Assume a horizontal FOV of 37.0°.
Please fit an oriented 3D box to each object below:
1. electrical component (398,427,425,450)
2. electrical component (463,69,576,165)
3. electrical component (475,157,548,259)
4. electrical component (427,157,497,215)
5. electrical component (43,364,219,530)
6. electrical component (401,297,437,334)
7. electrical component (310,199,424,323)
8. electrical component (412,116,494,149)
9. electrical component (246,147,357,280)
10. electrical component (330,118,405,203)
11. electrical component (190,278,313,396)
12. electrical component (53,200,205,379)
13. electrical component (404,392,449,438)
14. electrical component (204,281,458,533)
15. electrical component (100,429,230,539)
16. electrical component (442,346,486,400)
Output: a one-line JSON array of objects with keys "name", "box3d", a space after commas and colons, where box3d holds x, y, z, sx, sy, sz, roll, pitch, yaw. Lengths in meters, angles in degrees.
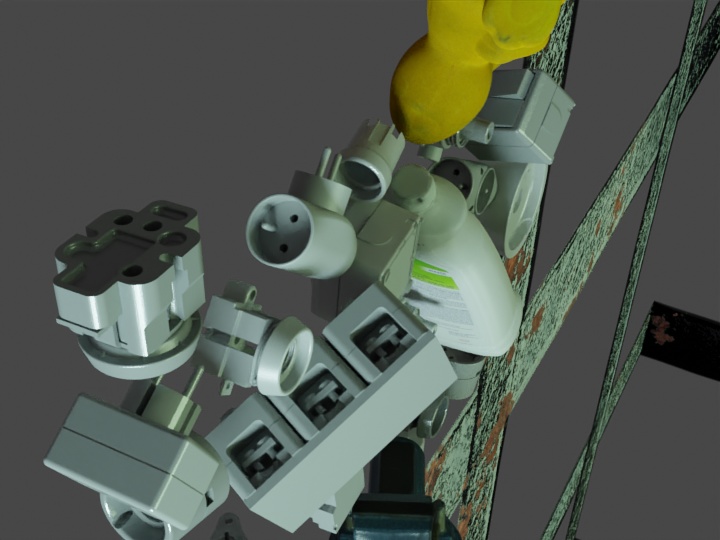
[{"name": "electrical component", "box3d": [0.040, 0.183, 1.035, 0.040, 0.040, 0.078, -49, 151, -45]}, {"name": "electrical component", "box3d": [0.119, -0.131, 0.905, 0.061, 0.096, 0.061, 34, 74, -40]}, {"name": "electrical component", "box3d": [0.128, -0.071, 1.007, 0.108, 0.060, 0.108, -52, 153, -42]}, {"name": "electrical component", "box3d": [0.083, -0.056, 0.926, 0.077, 0.044, 0.079, -6, 114, -68]}, {"name": "electrical component", "box3d": [-0.104, 0.078, 0.535, 0.076, 0.066, 0.047, -65, 159, -17]}, {"name": "electrical component", "box3d": [0.032, 0.038, 0.854, 0.035, 0.061, 0.035, -52, 153, -41]}, {"name": "electrical component", "box3d": [0.000, 0.000, 0.751, 0.061, 0.061, 0.096, -56, 163, -34]}, {"name": "electrical component", "box3d": [0.070, -0.112, 0.818, 0.048, 0.062, 0.048, -53, 153, -41]}, {"name": "electrical component", "box3d": [-0.029, -0.036, 0.659, 0.079, 0.043, 0.077, -71, 160, 0]}, {"name": "electrical component", "box3d": [0.007, -0.075, 0.723, 0.040, 0.040, 0.046, 85, 25, -48]}, {"name": "electrical component", "box3d": [-0.061, 0.045, 0.630, 0.048, 0.055, 0.066, 14, 95, -70]}, {"name": "electrical component", "box3d": [-0.103, 0.012, 0.493, 0.078, 0.058, 0.057, -48, 147, -47]}, {"name": "electrical component", "box3d": [0.048, 0.124, 0.981, 0.066, 0.055, 0.048, -23, 129, -64]}, {"name": "electrical component", "box3d": [-0.019, 0.086, 0.683, 0.150, 0.061, 0.089, -42, 154, -5]}, {"name": "electrical component", "box3d": [-0.107, 0.119, 0.583, 0.047, 0.055, 0.055, -40, 144, -48]}, {"name": "electrical component", "box3d": [0.095, 0.097, 1.084, 0.055, 0.055, 0.047, -41, 148, -54]}]
